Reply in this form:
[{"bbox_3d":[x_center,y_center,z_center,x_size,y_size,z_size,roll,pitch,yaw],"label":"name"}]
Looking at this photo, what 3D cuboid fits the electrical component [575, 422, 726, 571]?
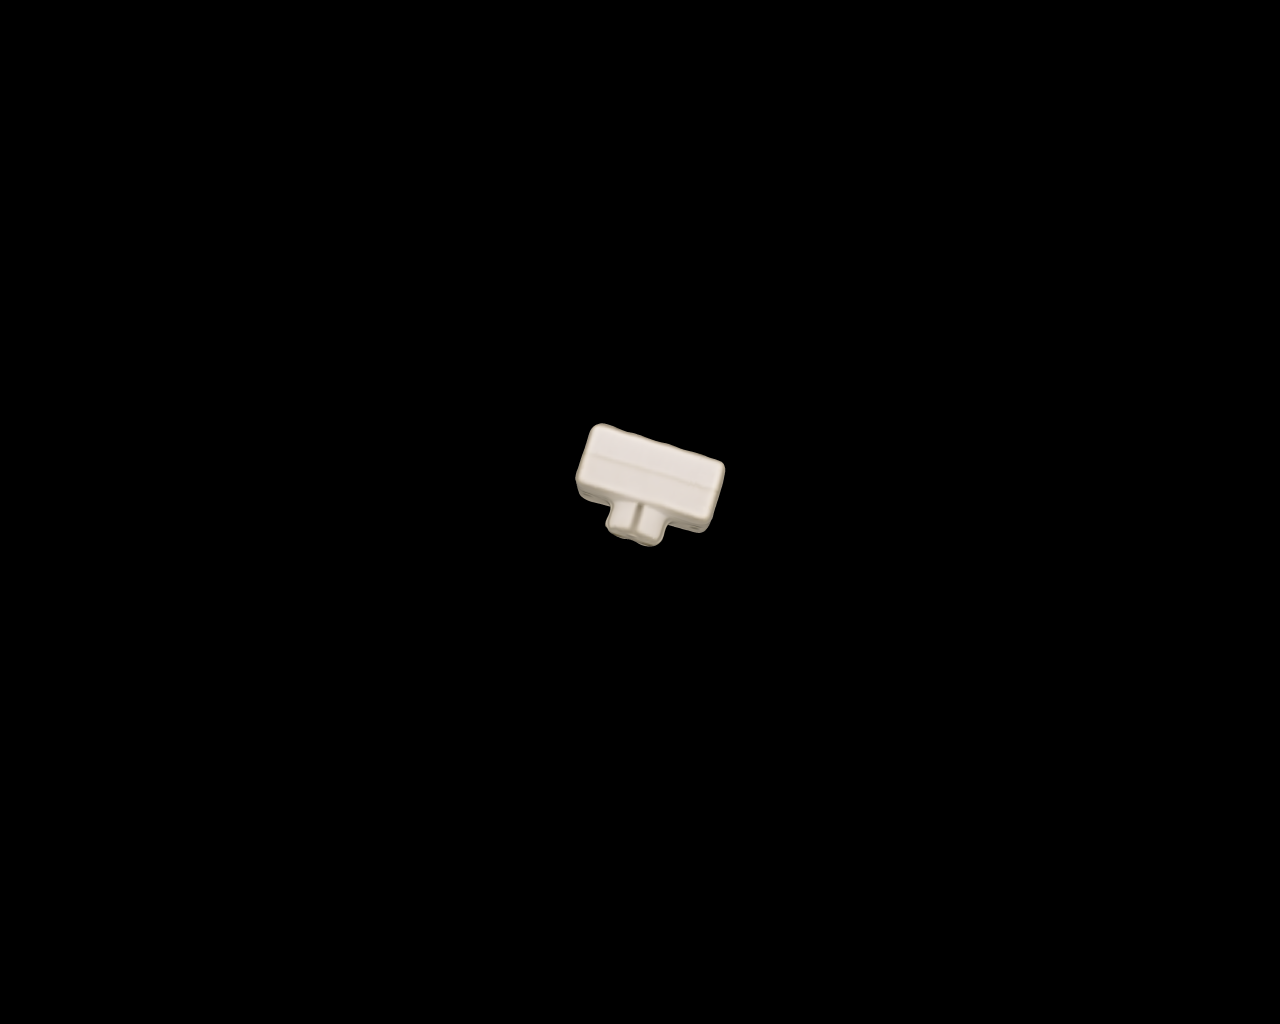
[{"bbox_3d":[0.001,-0.003,0.650,0.083,0.076,0.047,18,-11,4],"label":"electrical component"}]
